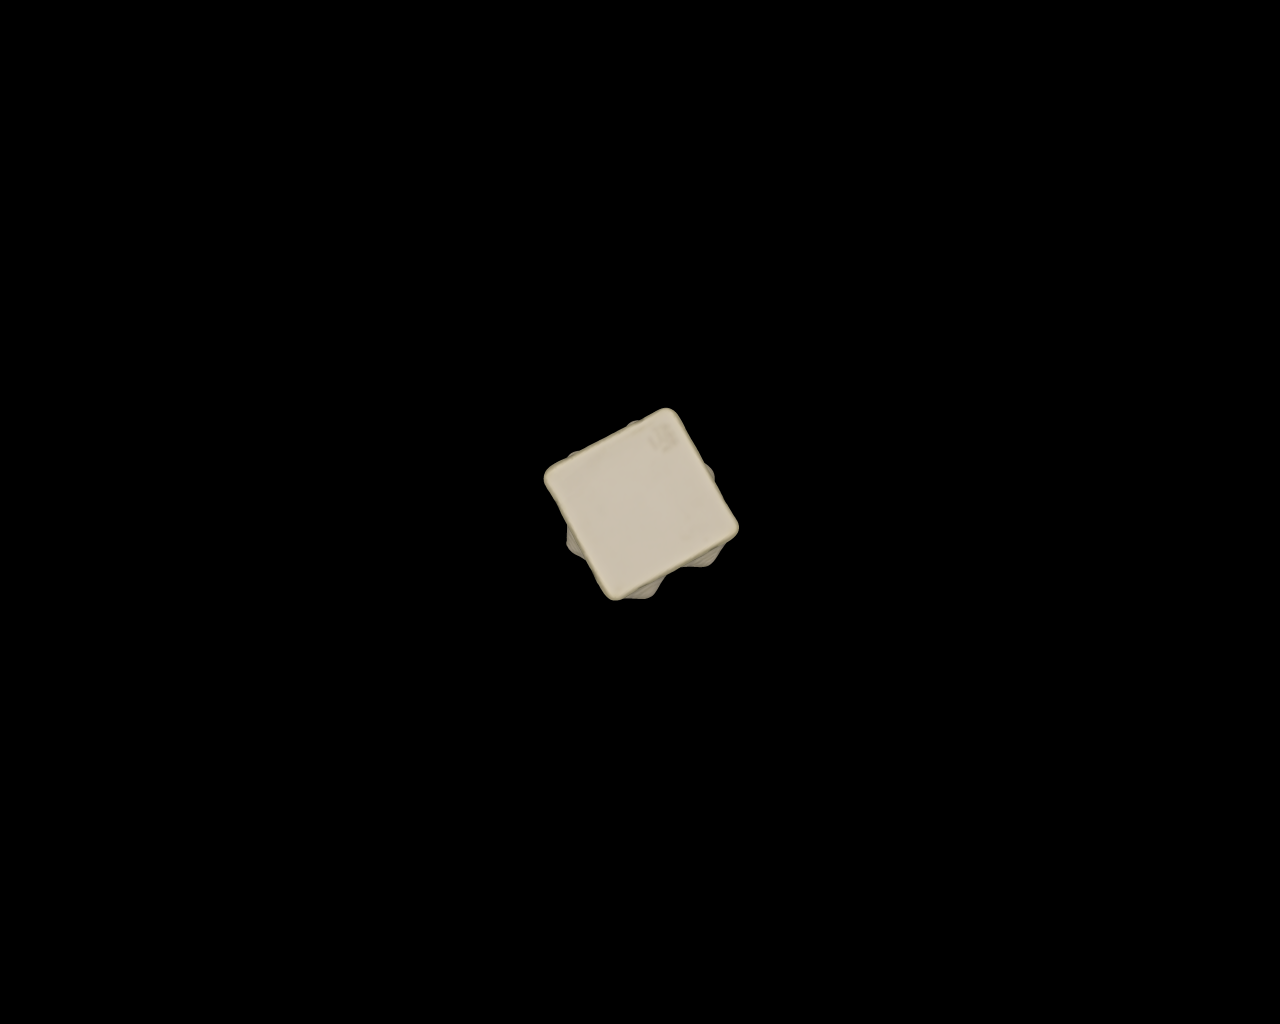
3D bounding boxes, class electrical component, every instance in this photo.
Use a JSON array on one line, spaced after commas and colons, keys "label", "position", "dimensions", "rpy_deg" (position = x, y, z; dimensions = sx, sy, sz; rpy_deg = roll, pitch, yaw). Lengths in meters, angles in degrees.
[{"label": "electrical component", "position": [0.001, -0.003, 0.650], "dimensions": [0.100, 0.099, 0.048], "rpy_deg": [-28, -7, -4]}]
